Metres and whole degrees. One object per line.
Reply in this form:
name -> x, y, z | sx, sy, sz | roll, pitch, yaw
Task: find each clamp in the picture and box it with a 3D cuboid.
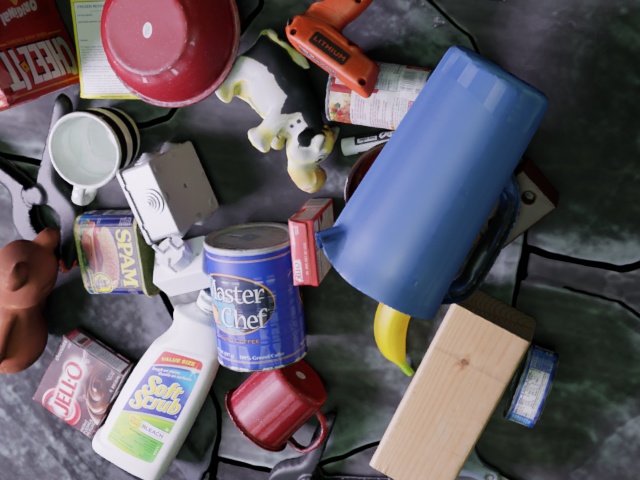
clamp -> -0.340, -0.060, 1.254 | 0.165, 0.036, 0.210 | -5, 109, 19
clamp -> -0.010, 0.275, 1.266 | 0.172, 0.039, 0.120 | -27, 95, 23

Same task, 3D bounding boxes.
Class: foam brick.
foam brick -> 0.199, -0.036, 1.094 | 0.078, 0.051, 0.053 | -41, 93, 24

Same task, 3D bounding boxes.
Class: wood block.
wood block -> 0.143, 0.164, 1.145 | 0.091, 0.090, 0.206 | 28, 107, 8

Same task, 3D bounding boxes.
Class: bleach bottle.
bleach bottle -> -0.180, 0.162, 1.268 | 0.102, 0.068, 0.251 | 29, 111, 6

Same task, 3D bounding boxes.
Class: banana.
banana -> 0.106, 0.059, 1.164 | 0.069, 0.037, 0.198 | 13, 118, -20

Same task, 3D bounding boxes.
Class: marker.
marker -> 0.082, -0.107, 1.122 | 0.121, 0.020, 0.020 | -8, 105, 19

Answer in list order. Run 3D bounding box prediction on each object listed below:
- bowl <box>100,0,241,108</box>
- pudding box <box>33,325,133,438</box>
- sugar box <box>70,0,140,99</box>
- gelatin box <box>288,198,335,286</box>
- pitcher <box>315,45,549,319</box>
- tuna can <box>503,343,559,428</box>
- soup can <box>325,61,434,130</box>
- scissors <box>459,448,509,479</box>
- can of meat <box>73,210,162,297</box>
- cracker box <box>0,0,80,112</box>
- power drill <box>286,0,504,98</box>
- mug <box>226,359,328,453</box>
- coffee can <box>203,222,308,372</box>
bowl -> -0.164, -0.214, 1.081 | 0.162, 0.055, 0.162 | 4, 101, 19
pudding box -> -0.292, 0.175, 1.316 | 0.090, 0.039, 0.114 | 32, 114, 4
sugar box -> -0.219, -0.242, 1.154 | 0.093, 0.048, 0.176 | 2, 105, 16
gelatin box -> -0.008, 0.001, 1.147 | 0.030, 0.089, 0.073 | 1, 108, 16
pitcher -> 0.119, -0.052, 1.018 | 0.145, 0.149, 0.243 | 34, 104, 16
tuna can -> 0.224, 0.154, 1.131 | 0.034, 0.086, 0.086 | 20, 112, 8
soup can -> 0.063, -0.148, 1.088 | 0.102, 0.068, 0.068 | 10, 110, 13
scissors -> 0.190, 0.249, 1.210 | 0.202, 0.016, 0.096 | 12, 110, 11
can of meat -> -0.231, 0.014, 1.237 | 0.084, 0.057, 0.102 | 0, 108, 19
cracker box -> -0.348, -0.247, 1.125 | 0.072, 0.164, 0.213 | -16, 103, 23
power drill -> 0.071, -0.234, 1.032 | 0.184, 0.057, 0.187 | 36, 90, 12
mug -> -0.039, 0.190, 1.218 | 0.082, 0.093, 0.117 | -46, 80, 19
coffee can -> -0.070, 0.061, 1.178 | 0.103, 0.102, 0.140 | 0, 108, 16
